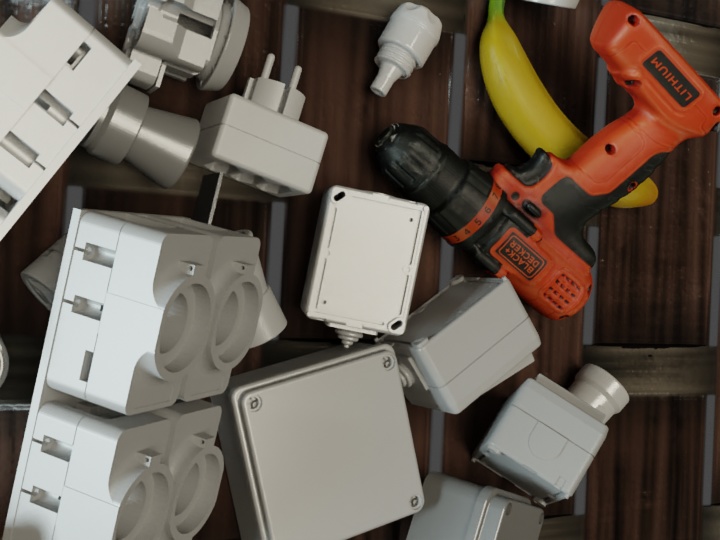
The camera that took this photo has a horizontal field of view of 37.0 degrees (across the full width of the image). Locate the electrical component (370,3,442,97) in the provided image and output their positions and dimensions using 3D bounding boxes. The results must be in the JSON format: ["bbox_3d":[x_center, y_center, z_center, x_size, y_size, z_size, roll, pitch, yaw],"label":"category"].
[{"bbox_3d":[0.026,-0.140,0.696,0.035,0.035,0.061,35,78,-23],"label":"electrical component"}]

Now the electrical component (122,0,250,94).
[{"bbox_3d":[-0.100,-0.137,0.620,0.057,0.058,0.078,18,82,-23],"label":"electrical component"}]

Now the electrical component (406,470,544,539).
[{"bbox_3d":[0.068,0.193,0.692,0.078,0.057,0.113,31,75,-56],"label":"electrical component"}]

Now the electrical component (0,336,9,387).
[{"bbox_3d":[-0.206,0.049,0.564,0.048,0.062,0.048,0,91,-27],"label":"electrical component"}]

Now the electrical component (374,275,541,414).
[{"bbox_3d":[0.060,0.054,0.700,0.096,0.062,0.061,-36,106,-22],"label":"electrical component"}]

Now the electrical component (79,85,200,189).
[{"bbox_3d":[-0.126,-0.077,0.613,0.055,0.045,0.045,25,79,-25],"label":"electrical component"}]

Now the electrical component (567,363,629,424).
[{"bbox_3d":[0.162,0.096,0.766,0.046,0.040,0.040,-46,110,-13],"label":"electrical component"}]

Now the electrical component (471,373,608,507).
[{"bbox_3d":[0.119,0.114,0.718,0.062,0.096,0.061,32,75,7],"label":"electrical component"}]

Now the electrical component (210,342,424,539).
[{"bbox_3d":[-0.026,0.108,0.660,0.109,0.056,0.108,-14,97,-26],"label":"electrical component"}]

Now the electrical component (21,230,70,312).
[{"bbox_3d":[-0.151,0.004,0.597,0.055,0.055,0.047,48,67,-19],"label":"electrical component"}]

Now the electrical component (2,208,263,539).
[{"bbox_3d":[-0.114,0.067,0.564,0.105,0.060,0.186,-1,106,-69],"label":"electrical component"}]

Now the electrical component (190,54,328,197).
[{"bbox_3d":[-0.056,-0.091,0.647,0.066,0.047,0.076,20,82,-26],"label":"electrical component"}]

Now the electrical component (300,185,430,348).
[{"bbox_3d":[0.000,0.000,0.666,0.062,0.061,0.096,11,91,-7],"label":"electrical component"}]

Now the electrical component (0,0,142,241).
[{"bbox_3d":[-0.203,-0.046,0.540,0.060,0.105,0.186,41,73,-21],"label":"electrical component"}]

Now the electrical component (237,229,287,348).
[{"bbox_3d":[-0.071,0.014,0.645,0.044,0.044,0.065,-33,110,-23],"label":"electrical component"}]

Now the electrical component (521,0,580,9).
[{"bbox_3d":[0.145,-0.222,0.748,0.079,0.044,0.077,-9,114,-50],"label":"electrical component"}]
